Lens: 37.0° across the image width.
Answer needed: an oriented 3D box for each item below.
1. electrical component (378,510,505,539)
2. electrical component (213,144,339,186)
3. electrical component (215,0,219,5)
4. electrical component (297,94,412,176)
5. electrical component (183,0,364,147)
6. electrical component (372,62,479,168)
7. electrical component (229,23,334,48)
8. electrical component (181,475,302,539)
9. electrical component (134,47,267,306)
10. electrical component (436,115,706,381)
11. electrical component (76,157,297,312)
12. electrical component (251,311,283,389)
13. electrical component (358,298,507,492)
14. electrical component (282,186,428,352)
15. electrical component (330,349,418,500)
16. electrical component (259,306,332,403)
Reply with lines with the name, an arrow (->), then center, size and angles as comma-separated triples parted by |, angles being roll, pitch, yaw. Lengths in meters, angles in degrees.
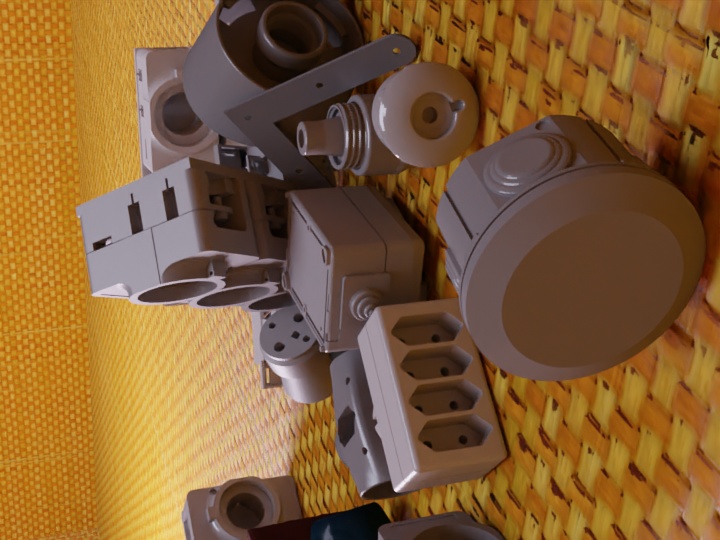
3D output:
electrical component -> 0.045, 0.157, 0.510 | 0.089, 0.050, 0.055 | -136, 44, -62
electrical component -> -0.052, -0.063, 0.707 | 0.064, 0.081, 0.042 | -20, 76, 48
electrical component -> -0.073, -0.230, 0.741 | 0.050, 0.056, 0.089 | 143, 120, -69
electrical component -> -0.001, -0.070, 0.563 | 0.043, 0.062, 0.043 | 174, 90, -71
electrical component -> -0.049, -0.124, 0.635 | 0.064, 0.099, 0.099 | 130, 132, -57
electrical component -> 0.026, -0.075, 0.512 | 0.062, 0.048, 0.048 | -141, 48, -73
electrical component -> -0.048, -0.136, 0.720 | 0.099, 0.064, 0.099 | 39, 137, 47
electrical component -> -0.085, 0.248, 0.862 | 0.061, 0.089, 0.150 | 113, 146, -55
electrical component -> -0.107, -0.072, 0.808 | 0.060, 0.105, 0.186 | -145, 51, -66
electrical component -> 0.067, -0.007, 0.355 | 0.051, 0.080, 0.080 | -112, 24, -53
electrical component -> -0.082, -0.013, 0.652 | 0.089, 0.150, 0.061 | -19, 76, 30
electrical component -> -0.050, 0.045, 0.775 | 0.064, 0.042, 0.081 | -179, 83, -67
electrical component -> 0.029, 0.068, 0.538 | 0.075, 0.047, 0.083 | 119, 141, -60
electrical component -> 0.000, 0.000, 0.581 | 0.096, 0.061, 0.061 | -126, 35, -57
electrical component -> 0.008, 0.092, 0.612 | 0.079, 0.043, 0.077 | 118, 142, -58
electrical component -> -0.038, 0.056, 0.708 | 0.055, 0.045, 0.045 | 66, -178, -50
